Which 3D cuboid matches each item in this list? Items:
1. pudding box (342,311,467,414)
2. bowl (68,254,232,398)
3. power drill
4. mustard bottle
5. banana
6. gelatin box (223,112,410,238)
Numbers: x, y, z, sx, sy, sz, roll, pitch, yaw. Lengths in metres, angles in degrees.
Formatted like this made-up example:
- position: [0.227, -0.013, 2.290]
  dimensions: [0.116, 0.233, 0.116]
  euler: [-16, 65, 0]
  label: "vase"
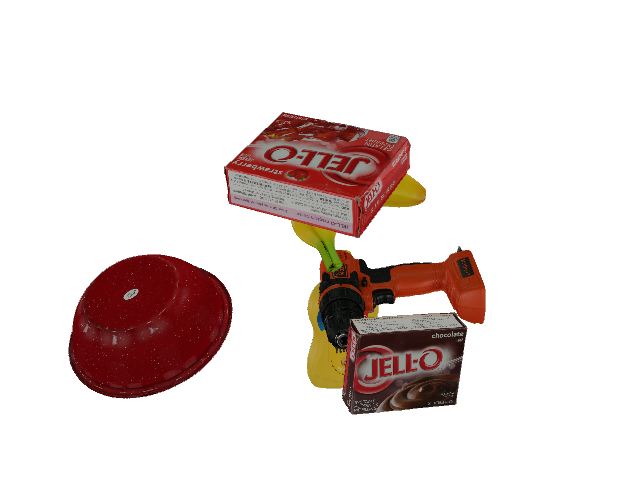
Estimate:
- position: [0.081, 0.118, 1.038]
  dimensions: [0.113, 0.090, 0.039]
  euler: [-4, 28, -17]
  label: "pudding box"
- position: [-0.166, 0.065, 0.984]
  dimensions: [0.162, 0.162, 0.055]
  euler: [0, -43, 18]
  label: "bowl"
- position: [0.091, 0.063, 1.223]
  dimensions: [0.187, 0.057, 0.184]
  euler: [-1, 28, -1]
  label: "power drill"
- position: [0.031, 0.104, 1.449]
  dimensions: [0.096, 0.192, 0.058]
  euler: [-4, 21, -11]
  label: "mustard bottle"
- position: [0.025, -0.030, 0.849]
  dimensions: [0.037, 0.069, 0.197]
  euler: [-34, 1, 33]
  label: "banana"
- position: [-0.001, -0.042, 0.635]
  dimensions: [0.089, 0.030, 0.073]
  euler: [14, 39, 23]
  label: "gelatin box"
